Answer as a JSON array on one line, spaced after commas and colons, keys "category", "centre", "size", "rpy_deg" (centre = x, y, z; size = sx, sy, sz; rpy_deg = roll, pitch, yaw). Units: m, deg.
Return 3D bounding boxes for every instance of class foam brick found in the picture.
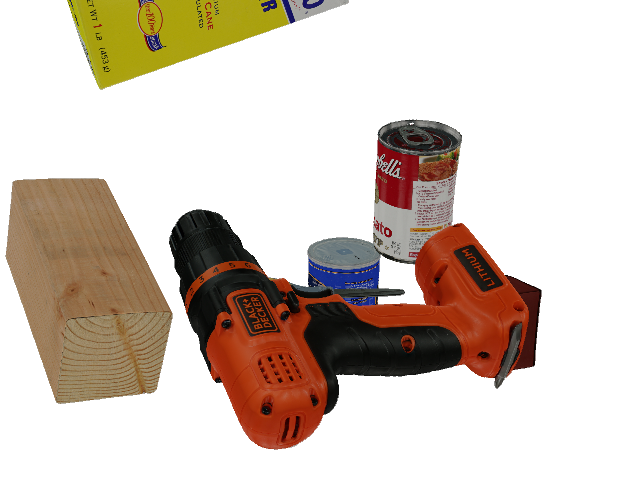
[{"category": "foam brick", "centre": [0.169, 0.078, 1.004], "size": [0.051, 0.078, 0.053], "rpy_deg": [-7, 18, -28]}]

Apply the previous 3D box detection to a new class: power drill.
[{"category": "power drill", "centre": [0.013, 0.037, 0.639], "size": [0.187, 0.057, 0.184], "rpy_deg": [-8, 42, -21]}]

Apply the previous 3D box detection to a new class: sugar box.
[{"category": "sugar box", "centre": [-0.068, -0.165, 0.660], "size": [0.176, 0.048, 0.093], "rpy_deg": [-20, -34, -12]}]

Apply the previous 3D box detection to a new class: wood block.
[{"category": "wood block", "centre": [-0.210, 0.037, 0.942], "size": [0.090, 0.091, 0.206], "rpy_deg": [-3, 36, -29]}]

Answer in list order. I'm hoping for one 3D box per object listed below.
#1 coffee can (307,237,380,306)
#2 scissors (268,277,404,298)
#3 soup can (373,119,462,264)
[{"category": "coffee can", "centre": [0.032, 0.079, 1.514], "size": [0.103, 0.140, 0.103], "rpy_deg": [1, 22, 0]}, {"category": "scissors", "centre": [-0.002, 0.068, 1.190], "size": [0.201, 0.016, 0.096], "rpy_deg": [6, 24, -2]}, {"category": "soup can", "centre": [0.079, -0.040, 0.879], "size": [0.068, 0.102, 0.068], "rpy_deg": [1, 28, -1]}]
